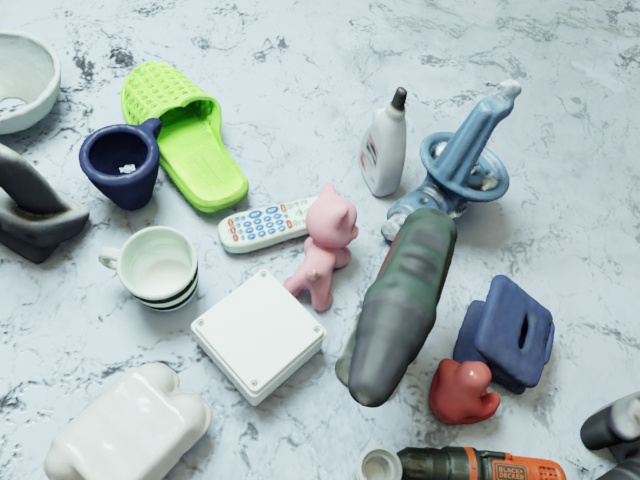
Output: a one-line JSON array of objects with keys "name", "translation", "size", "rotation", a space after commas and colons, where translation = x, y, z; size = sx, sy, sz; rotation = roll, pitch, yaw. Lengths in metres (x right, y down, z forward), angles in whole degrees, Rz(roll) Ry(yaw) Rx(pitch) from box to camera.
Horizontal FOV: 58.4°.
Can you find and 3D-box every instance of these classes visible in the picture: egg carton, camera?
[{"name": "egg carton", "translation": [-0.189, 0.197, 0.569], "size": [0.107, 0.069, 0.150], "rotation": [38, 63, 14]}, {"name": "camera", "translation": [0.329, 0.244, 0.588], "size": [0.137, 0.101, 0.143], "rotation": [-21, 65, -18]}]

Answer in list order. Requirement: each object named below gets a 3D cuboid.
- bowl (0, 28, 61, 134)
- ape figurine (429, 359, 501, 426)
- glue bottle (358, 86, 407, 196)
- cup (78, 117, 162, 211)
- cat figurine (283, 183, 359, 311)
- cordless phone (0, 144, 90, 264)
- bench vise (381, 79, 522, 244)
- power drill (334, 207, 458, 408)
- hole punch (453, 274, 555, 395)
[{"name": "bowl", "translation": [-0.423, -0.198, 0.763], "size": [0.167, 0.075, 0.167], "rotation": [3, 60, -5]}, {"name": "ape figurine", "translation": [0.159, 0.159, 0.620], "size": [0.076, 0.092, 0.077], "rotation": [-25, 66, -19]}, {"name": "glue bottle", "translation": [0.086, -0.132, 0.731], "size": [0.037, 0.173, 0.078], "rotation": [-17, 64, -16]}, {"name": "cup", "translation": [-0.233, -0.091, 0.713], "size": [0.091, 0.095, 0.118], "rotation": [28, 61, 9]}, {"name": "cat figurine", "translation": [0.006, 0.002, 0.676], "size": [0.067, 0.118, 0.128], "rotation": [19, 60, 5]}, {"name": "cordless phone", "translation": [-0.350, -0.068, 0.634], "size": [0.147, 0.185, 0.094], "rotation": [23, 60, 7]}, {"name": "bench vise", "translation": [0.166, -0.074, 0.681], "size": [0.121, 0.220, 0.208], "rotation": [26, 61, 8]}, {"name": "power drill", "translation": [0.072, 0.087, 0.584], "size": [0.075, 0.208, 0.230], "rotation": [23, 60, 7]}, {"name": "hole punch", "translation": [0.220, 0.107, 0.658], "size": [0.101, 0.091, 0.109], "rotation": [23, 60, 6]}]
